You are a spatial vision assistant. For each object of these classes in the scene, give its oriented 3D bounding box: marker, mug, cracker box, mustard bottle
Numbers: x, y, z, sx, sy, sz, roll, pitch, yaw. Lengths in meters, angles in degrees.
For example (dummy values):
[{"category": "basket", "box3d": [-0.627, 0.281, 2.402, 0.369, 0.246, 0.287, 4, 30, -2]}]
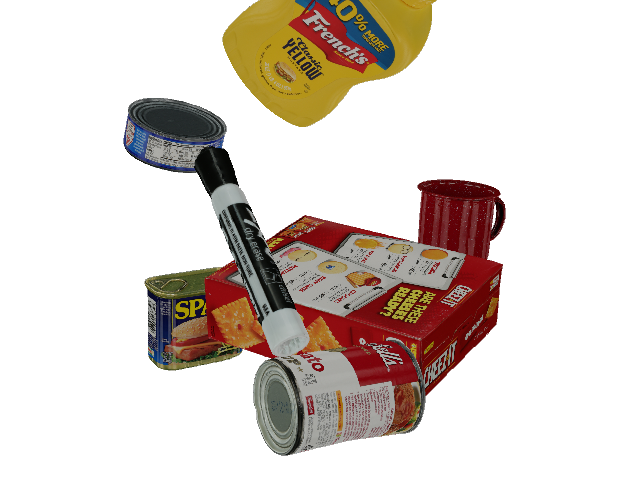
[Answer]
[{"category": "marker", "box3d": [-0.036, 0.001, 0.518, 0.020, 0.121, 0.020, -19, -31, -12]}, {"category": "mug", "box3d": [0.163, -0.021, 1.219, 0.117, 0.081, 0.093, -7, 19, -34]}, {"category": "cracker box", "box3d": [0.030, 0.055, 0.949, 0.214, 0.072, 0.163, 15, 29, 29]}, {"category": "mustard bottle", "box3d": [0.019, -0.151, 0.735, 0.192, 0.096, 0.058, -24, 23, 48]}]

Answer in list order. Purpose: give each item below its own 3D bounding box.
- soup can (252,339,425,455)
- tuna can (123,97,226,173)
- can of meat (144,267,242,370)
[{"category": "soup can", "box3d": [0.012, 0.109, 0.745, 0.102, 0.068, 0.069, -5, 2, -30]}, {"category": "tuna can", "box3d": [-0.126, -0.091, 0.922, 0.086, 0.034, 0.086, 13, 26, -6]}, {"category": "can of meat", "box3d": [-0.127, 0.079, 1.089, 0.101, 0.084, 0.058, -8, 20, -31]}]
